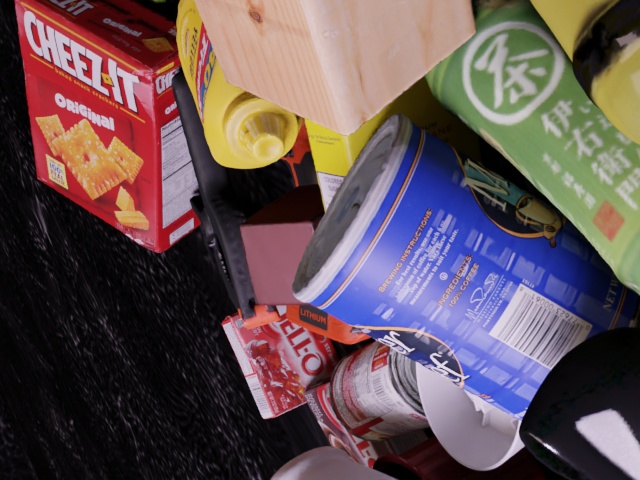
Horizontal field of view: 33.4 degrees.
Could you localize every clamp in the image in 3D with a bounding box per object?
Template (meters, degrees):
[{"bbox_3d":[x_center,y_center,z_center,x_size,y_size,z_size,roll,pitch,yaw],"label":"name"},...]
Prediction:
[{"bbox_3d":[-0.078,-0.023,0.846,0.164,0.036,0.210,85,165,-46],"label":"clamp"}]

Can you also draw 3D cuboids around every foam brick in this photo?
[{"bbox_3d":[-0.004,0.001,0.647,0.051,0.078,0.053,-1,111,30],"label":"foam brick"}]

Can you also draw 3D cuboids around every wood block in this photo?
[{"bbox_3d":[-0.013,-0.158,0.429,0.091,0.090,0.206,30,151,40],"label":"wood block"}]

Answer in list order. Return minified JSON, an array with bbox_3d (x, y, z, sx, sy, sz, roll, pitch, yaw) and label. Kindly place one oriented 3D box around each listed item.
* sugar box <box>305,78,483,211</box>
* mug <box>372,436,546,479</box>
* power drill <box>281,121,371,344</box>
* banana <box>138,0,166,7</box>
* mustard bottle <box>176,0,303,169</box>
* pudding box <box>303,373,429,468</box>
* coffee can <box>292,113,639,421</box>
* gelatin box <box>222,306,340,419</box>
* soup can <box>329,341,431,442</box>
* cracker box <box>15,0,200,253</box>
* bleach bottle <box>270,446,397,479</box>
[{"bbox_3d":[0.040,-0.068,0.597,0.048,0.093,0.176,19,127,54],"label":"sugar box"},{"bbox_3d":[0.099,0.172,0.685,0.117,0.081,0.093,46,146,35],"label":"mug"},{"bbox_3d":[-0.009,-0.029,0.757,0.185,0.057,0.187,16,125,59],"label":"power drill"},{"bbox_3d":[-0.178,-0.166,0.980,0.070,0.037,0.198,56,151,26],"label":"banana"},{"bbox_3d":[-0.048,-0.098,0.641,0.192,0.058,0.096,-113,29,-55],"label":"mustard bottle"},{"bbox_3d":[0.042,0.150,0.810,0.113,0.039,0.090,59,153,2],"label":"pudding box"},{"bbox_3d":[0.072,0.017,0.526,0.140,0.102,0.103,30,152,-8],"label":"coffee can"},{"bbox_3d":[-0.028,0.089,0.864,0.089,0.073,0.030,66,154,2],"label":"gelatin box"},{"bbox_3d":[0.056,0.096,0.721,0.068,0.068,0.102,64,152,7],"label":"soup can"},{"bbox_3d":[-0.185,-0.111,0.949,0.164,0.072,0.214,31,140,22],"label":"cracker box"},{"bbox_3d":[0.066,0.188,0.600,0.251,0.068,0.102,0,111,58],"label":"bleach bottle"}]
